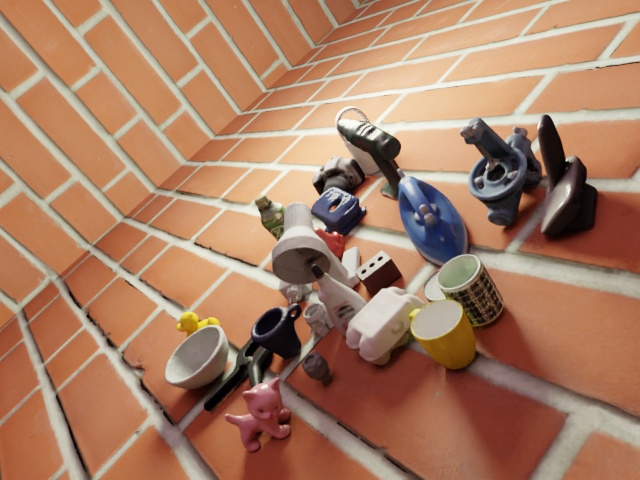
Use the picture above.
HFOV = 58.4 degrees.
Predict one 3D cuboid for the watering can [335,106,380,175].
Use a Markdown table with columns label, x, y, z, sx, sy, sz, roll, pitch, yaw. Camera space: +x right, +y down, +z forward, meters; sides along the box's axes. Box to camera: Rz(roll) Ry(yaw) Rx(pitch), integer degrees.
| label | x | y | z | sx | sy | sz | roll | pitch | yaw |
| --- | --- | --- | --- | --- | --- | --- | --- | --- | --- |
| watering can | 0.120 | -0.287 | 1.604 | 0.172 | 0.194 | 0.101 | 5 | 49 | 53 |

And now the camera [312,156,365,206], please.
| label | x | y | z | sx | sy | sz | roll | pitch | yaw |
| --- | --- | --- | --- | --- | --- | --- | --- | --- | --- |
| camera | 0.036 | -0.162 | 1.611 | 0.142 | 0.101 | 0.137 | -19 | 32 | 33 |

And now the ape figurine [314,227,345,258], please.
| label | x | y | z | sx | sy | sz | roll | pitch | yaw |
| --- | --- | --- | --- | --- | --- | --- | --- | --- | --- |
| ape figurine | 0.013 | 0.005 | 1.385 | 0.078 | 0.092 | 0.076 | -34 | 27 | 7 |

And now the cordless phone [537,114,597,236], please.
| label | x | y | z | sx | sy | sz | roll | pitch | yaw |
| --- | --- | --- | --- | --- | --- | --- | --- | --- | --- |
| cordless phone | 0.404 | -0.113 | 0.994 | 0.094 | 0.185 | 0.148 | -16 | 34 | 36 |

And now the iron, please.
| label | x | y | z | sx | sy | sz | roll | pitch | yaw |
| --- | --- | --- | --- | --- | --- | --- | --- | --- | --- |
| iron | 0.220 | -0.051 | 1.169 | 0.118 | 0.142 | 0.258 | -33 | 27 | 9 |

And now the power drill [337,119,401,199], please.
| label | x | y | z | sx | sy | sz | roll | pitch | yaw |
| --- | --- | --- | --- | --- | --- | --- | --- | --- | --- |
| power drill | 0.145 | -0.208 | 1.433 | 0.076 | 0.209 | 0.229 | -42 | 27 | -9 |

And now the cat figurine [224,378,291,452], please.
| label | x | y | z | sx | sy | sz | roll | pitch | yaw |
| --- | --- | --- | --- | --- | --- | --- | --- | --- | --- |
| cat figurine | -0.111 | 0.306 | 1.028 | 0.127 | 0.118 | 0.067 | -30 | 28 | 14 |

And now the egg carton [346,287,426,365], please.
| label | x | y | z | sx | sy | sz | roll | pitch | yaw |
| --- | --- | --- | --- | --- | --- | --- | --- | --- | --- |
| egg carton | 0.120 | 0.155 | 1.043 | 0.150 | 0.069 | 0.107 | -44 | 27 | -13 |

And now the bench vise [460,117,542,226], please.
| label | x | y | z | sx | sy | sz | roll | pitch | yaw |
| --- | --- | --- | --- | --- | --- | --- | --- | --- | --- |
| bench vise | 0.339 | -0.164 | 1.116 | 0.121 | 0.220 | 0.207 | -18 | 32 | 33 |

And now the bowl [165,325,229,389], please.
| label | x | y | z | sx | sy | sz | roll | pitch | yaw |
| --- | --- | --- | --- | --- | --- | --- | --- | --- | --- |
| bowl | -0.266 | 0.280 | 1.306 | 0.167 | 0.075 | 0.167 | -28 | 28 | 17 |

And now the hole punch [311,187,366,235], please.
| label | x | y | z | sx | sy | sz | roll | pitch | yaw |
| --- | --- | --- | --- | --- | --- | --- | --- | --- | --- |
| hole punch | 0.047 | -0.078 | 1.476 | 0.109 | 0.091 | 0.100 | -48 | 29 | -21 |

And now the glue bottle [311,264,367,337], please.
| label | x | y | z | sx | sy | sz | roll | pitch | yaw |
| --- | --- | --- | --- | --- | --- | --- | --- | --- | --- |
| glue bottle | 0.032 | 0.110 | 1.105 | 0.078 | 0.173 | 0.037 | -34 | 27 | 8 |

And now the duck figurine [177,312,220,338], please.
| label | x | y | z | sx | sy | sz | roll | pitch | yaw |
| --- | --- | --- | --- | --- | --- | --- | --- | --- | --- |
| duck figurine | -0.314 | 0.217 | 1.452 | 0.104 | 0.086 | 0.077 | -26 | 29 | 21 |

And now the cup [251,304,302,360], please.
| label | x | y | z | sx | sy | sz | roll | pitch | yaw |
| --- | --- | --- | --- | --- | --- | --- | --- | --- | --- |
| cup | -0.071 | 0.192 | 1.187 | 0.118 | 0.095 | 0.091 | -38 | 27 | -1 |

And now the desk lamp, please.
| label | x | y | z | sx | sy | sz | roll | pitch | yaw |
| --- | --- | --- | --- | --- | --- | --- | --- | --- | --- |
| desk lamp | -0.012 | 0.031 | 1.237 | 0.117 | 0.214 | 0.203 | -26 | 29 | 21 |
